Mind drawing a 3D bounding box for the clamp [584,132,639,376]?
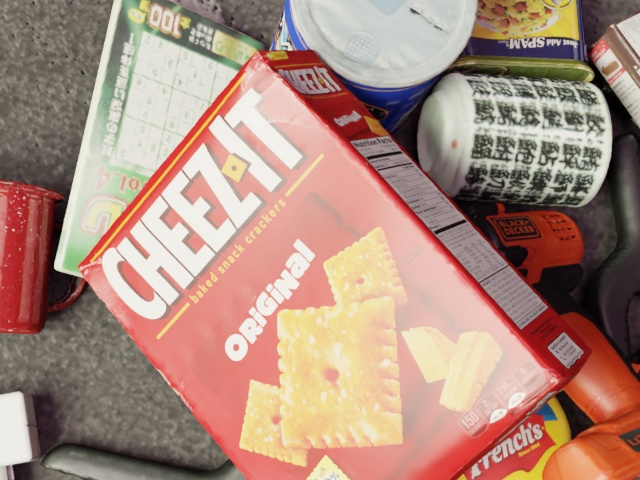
[{"bbox_3d":[0.229,0.023,0.693,0.120,0.039,0.171,16,76,0],"label":"clamp"}]

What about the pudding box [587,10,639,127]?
[{"bbox_3d":[0.247,-0.119,0.710,0.113,0.039,0.090,-28,79,-26],"label":"pudding box"}]

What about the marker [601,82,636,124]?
[{"bbox_3d":[0.242,-0.071,0.722,0.121,0.020,0.020,33,77,-1],"label":"marker"}]

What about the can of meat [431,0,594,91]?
[{"bbox_3d":[0.123,-0.141,0.699,0.102,0.057,0.084,1,77,-9],"label":"can of meat"}]

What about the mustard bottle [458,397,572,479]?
[{"bbox_3d":[0.104,0.132,0.628,0.096,0.058,0.191,-12,62,-7],"label":"mustard bottle"}]

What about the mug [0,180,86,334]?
[{"bbox_3d":[-0.187,0.012,0.616,0.117,0.093,0.081,9,81,-44],"label":"mug"}]

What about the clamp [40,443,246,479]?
[{"bbox_3d":[-0.051,0.160,0.627,0.210,0.036,0.164,-27,85,-8],"label":"clamp"}]

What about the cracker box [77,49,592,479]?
[{"bbox_3d":[0.000,0.035,0.540,0.214,0.072,0.164,48,114,11],"label":"cracker box"}]

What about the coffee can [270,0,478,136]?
[{"bbox_3d":[0.025,-0.119,0.636,0.102,0.140,0.103,2,80,-8],"label":"coffee can"}]

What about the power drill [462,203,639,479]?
[{"bbox_3d":[0.117,0.060,0.602,0.184,0.057,0.188,-7,56,-37],"label":"power drill"}]
